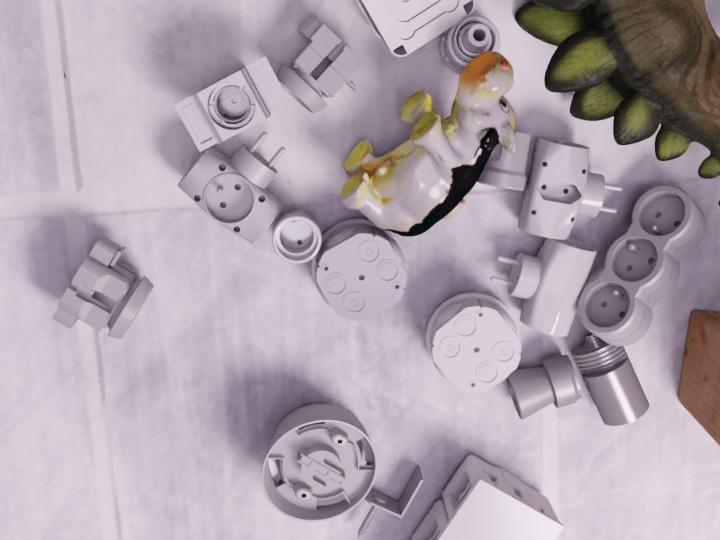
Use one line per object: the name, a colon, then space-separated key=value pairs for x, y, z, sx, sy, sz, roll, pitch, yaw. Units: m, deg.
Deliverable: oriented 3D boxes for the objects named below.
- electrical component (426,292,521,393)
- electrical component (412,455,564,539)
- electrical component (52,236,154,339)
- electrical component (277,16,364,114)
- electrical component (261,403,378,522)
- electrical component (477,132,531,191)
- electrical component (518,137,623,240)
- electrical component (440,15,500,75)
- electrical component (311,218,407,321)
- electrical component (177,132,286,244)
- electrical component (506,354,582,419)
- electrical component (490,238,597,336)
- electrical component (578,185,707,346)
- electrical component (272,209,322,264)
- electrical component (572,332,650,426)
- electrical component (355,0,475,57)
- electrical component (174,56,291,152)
electrical component: x=0.097 y=0.062 z=0.911 sx=0.080 sy=0.051 sz=0.080 roll=0 pitch=100 yaw=1
electrical component: x=0.097 y=0.252 z=0.957 sx=0.089 sy=0.061 sz=0.150 roll=31 pitch=100 yaw=-10
electrical component: x=-0.207 y=0.020 z=0.882 sx=0.057 sy=0.058 sz=0.078 roll=32 pitch=100 yaw=-8
electrical component: x=-0.034 y=-0.158 z=0.854 sx=0.066 sy=0.048 sz=0.055 roll=42 pitch=91 yaw=-12
electrical component: x=-0.035 y=0.165 z=0.925 sx=0.099 sy=0.064 sz=0.099 roll=-1 pitch=104 yaw=-3
electrical component: x=0.120 y=-0.091 z=0.884 sx=0.040 sy=0.040 sz=0.046 roll=9 pitch=98 yaw=-6
electrical component: x=0.178 y=-0.065 z=0.891 sx=0.079 sy=0.043 sz=0.077 roll=10 pitch=103 yaw=-6
electrical component: x=0.089 y=-0.179 z=0.845 sx=0.048 sy=0.062 sz=0.048 roll=0 pitch=92 yaw=-2
electrical component: x=0.000 y=0.000 z=0.892 sx=0.080 sy=0.051 sz=0.080 roll=-1 pitch=105 yaw=-3
electrical component: x=-0.093 y=-0.075 z=0.871 sx=0.077 sy=0.044 sz=0.079 roll=39 pitch=99 yaw=-12
electrical component: x=0.159 y=0.100 z=0.931 sx=0.055 sy=0.045 sz=0.045 roll=-18 pitch=105 yaw=1
electrical component: x=0.150 y=0.008 z=0.908 sx=0.079 sy=0.043 sz=0.077 roll=15 pitch=103 yaw=-7
electrical component: x=0.244 y=0.002 z=0.907 sx=0.074 sy=0.052 sz=0.138 roll=29 pitch=93 yaw=-52
electrical component: x=-0.052 y=-0.030 z=0.884 sx=0.040 sy=0.046 sz=0.040 roll=-1 pitch=104 yaw=-3
electrical component: x=0.215 y=0.090 z=0.933 sx=0.043 sy=0.043 sz=0.081 roll=-26 pitch=104 yaw=3
electrical component: x=0.027 y=-0.230 z=0.814 sx=0.078 sy=0.057 sz=0.113 roll=-32 pitch=128 yaw=5
electrical component: x=-0.100 y=-0.132 z=0.847 sx=0.081 sy=0.063 sz=0.042 roll=-27 pitch=105 yaw=4
